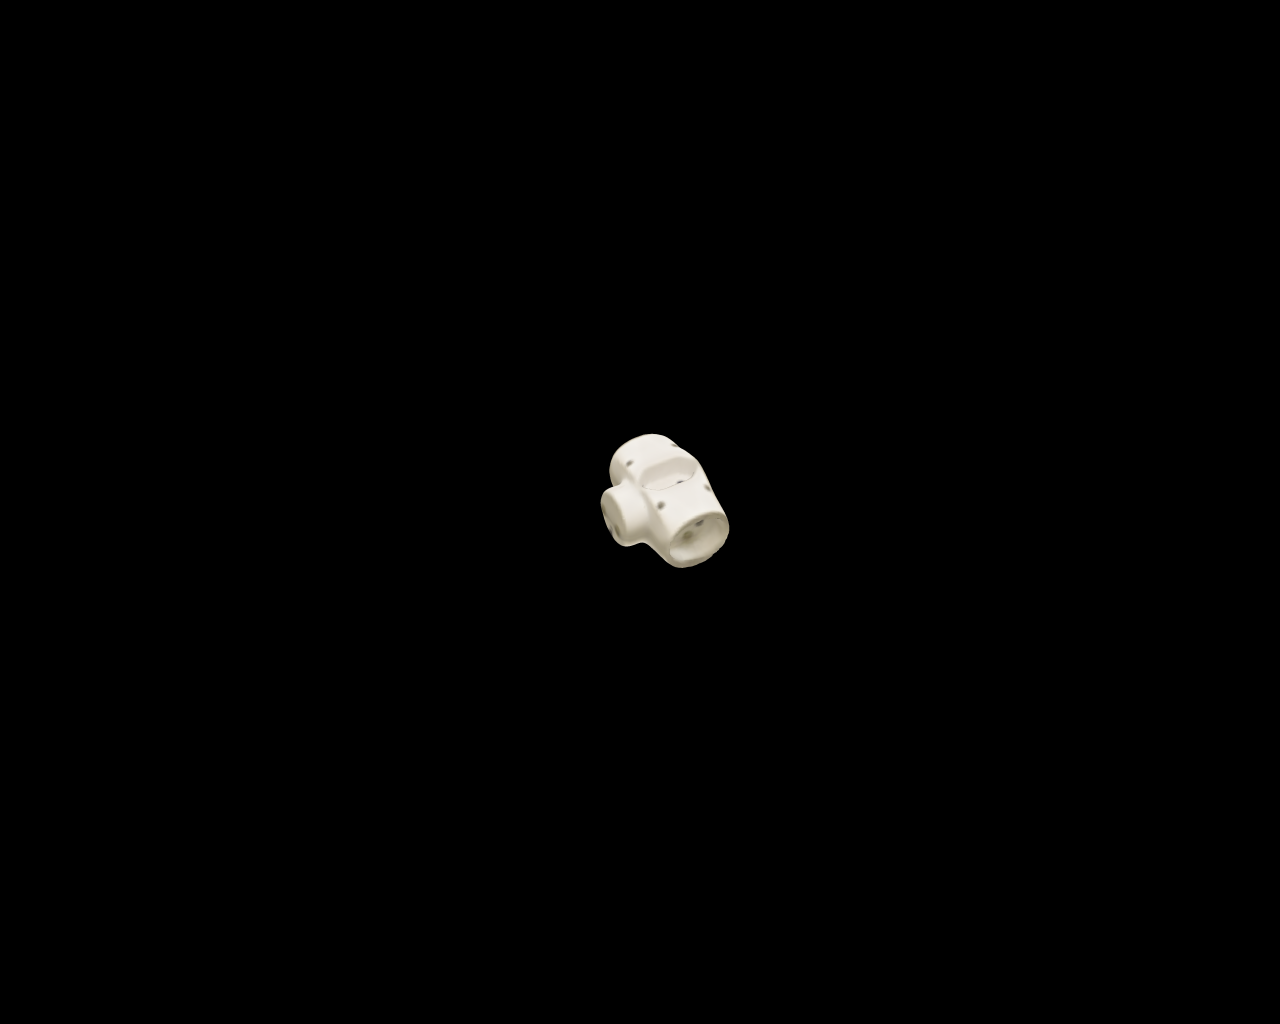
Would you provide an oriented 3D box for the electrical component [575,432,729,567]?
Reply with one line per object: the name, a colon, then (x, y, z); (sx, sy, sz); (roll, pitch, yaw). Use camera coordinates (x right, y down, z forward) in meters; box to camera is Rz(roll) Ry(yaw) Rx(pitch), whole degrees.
electrical component: (0.001, -0.003, 0.650); (0.079, 0.043, 0.077); (-20, 50, -17)
